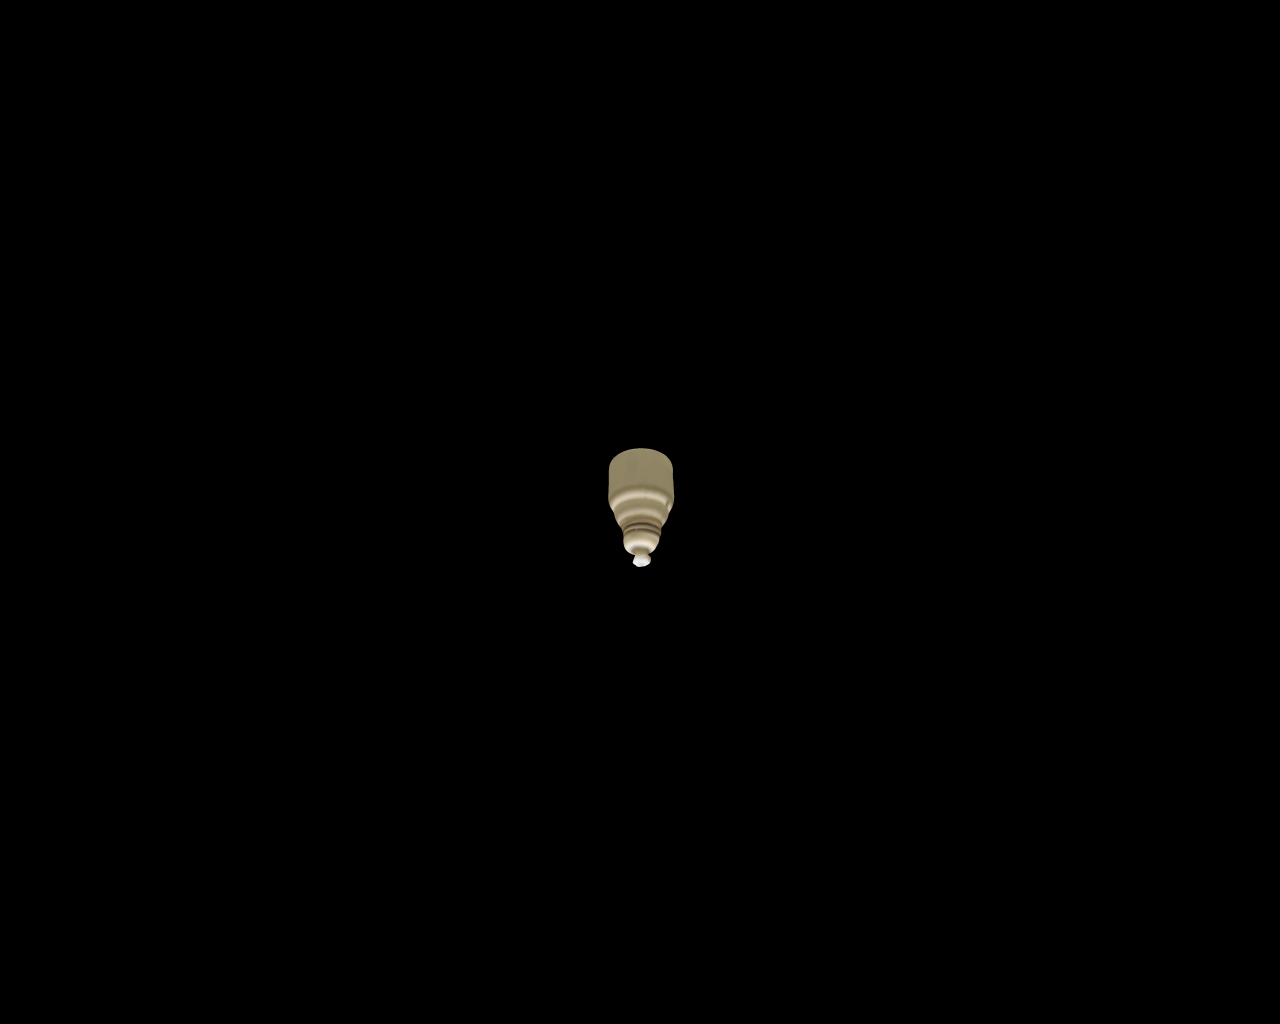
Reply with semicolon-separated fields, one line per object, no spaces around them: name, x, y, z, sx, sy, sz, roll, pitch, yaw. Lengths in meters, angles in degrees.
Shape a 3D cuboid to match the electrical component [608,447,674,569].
electrical component;0.001;-0.003;0.650;0.040;0.078;0.040;0;-32;0
